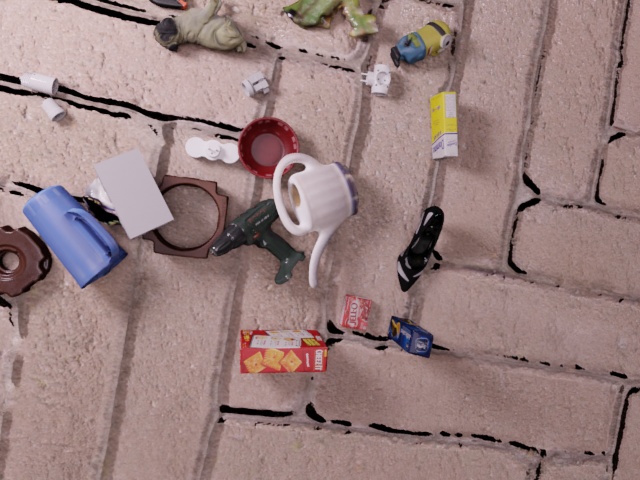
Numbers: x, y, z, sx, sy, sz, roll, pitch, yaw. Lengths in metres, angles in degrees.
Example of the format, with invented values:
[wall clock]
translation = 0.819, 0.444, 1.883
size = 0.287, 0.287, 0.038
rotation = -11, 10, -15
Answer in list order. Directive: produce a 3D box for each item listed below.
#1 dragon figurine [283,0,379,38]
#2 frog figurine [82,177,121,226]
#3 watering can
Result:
[dragon figurine]
translation = -0.006, -0.682, 1.359
size = 0.409, 0.123, 0.242
rotation = 30, 94, -8
[frog figurine]
translation = -0.502, -0.119, 1.292
size = 0.137, 0.120, 0.163
rotation = 23, 52, -3
[watering can]
translation = 0.004, -0.068, 1.350
size = 0.226, 0.104, 0.346
rotation = -20, 96, -22
